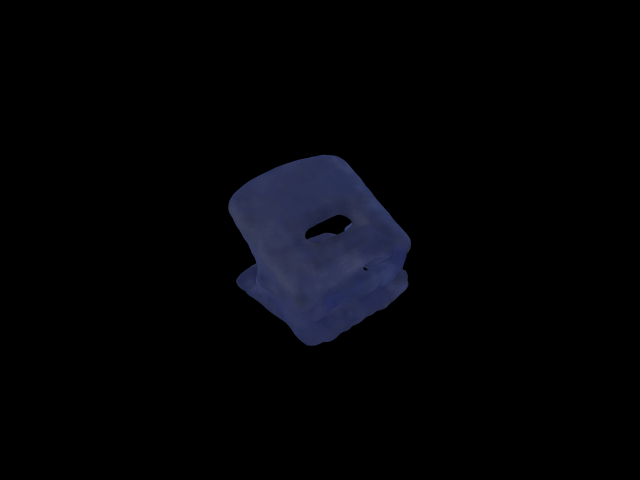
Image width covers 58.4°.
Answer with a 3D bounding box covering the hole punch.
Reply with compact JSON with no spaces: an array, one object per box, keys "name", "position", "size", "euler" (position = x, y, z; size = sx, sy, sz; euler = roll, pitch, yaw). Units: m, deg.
[{"name":"hole punch","position":[0.004,0.001,0.400],"size":[0.109,0.091,0.100],"euler":[-27,44,-33]}]
